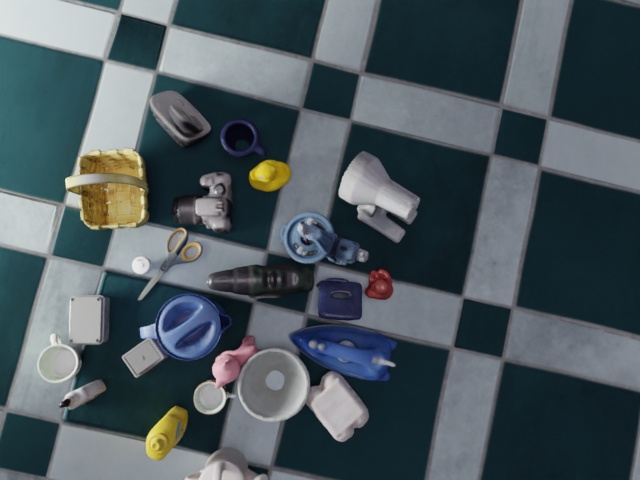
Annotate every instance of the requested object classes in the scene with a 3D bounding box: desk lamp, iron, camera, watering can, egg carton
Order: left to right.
[{"bbox_3d":[-0.277,-0.089,1.356,0.137,0.100,0.143,0,84,-4],"label":"camera"},{"bbox_3d":[-0.206,0.528,1.254,0.173,0.194,0.101,-22,86,-5],"label":"watering can"},{"bbox_3d":[0.041,0.390,1.347,0.107,0.069,0.150,-40,88,-6],"label":"egg carton"},{"bbox_3d":[0.052,0.257,1.324,0.258,0.141,0.119,13,84,-2],"label":"iron"},{"bbox_3d":[0.143,-0.098,1.329,0.203,0.213,0.118,33,83,0],"label":"desk lamp"}]

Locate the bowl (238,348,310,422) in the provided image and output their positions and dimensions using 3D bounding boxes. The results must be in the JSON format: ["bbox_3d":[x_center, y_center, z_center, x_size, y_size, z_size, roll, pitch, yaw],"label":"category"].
[{"bbox_3d":[-0.107,0.335,1.340,0.167,0.074,0.167,0,84,-4],"label":"bowl"}]

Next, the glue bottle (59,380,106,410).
[{"bbox_3d":[-0.534,0.347,1.261,0.078,0.173,0.037,-31,87,-6],"label":"glue bottle"}]

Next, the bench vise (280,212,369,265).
[{"bbox_3d":[0.012,-0.007,1.308,0.207,0.219,0.121,1,84,-3],"label":"bench vise"}]

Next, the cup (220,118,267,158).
[{"bbox_3d":[-0.177,-0.230,1.380,0.118,0.095,0.092,30,83,0],"label":"cup"}]

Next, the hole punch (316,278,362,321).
[{"bbox_3d":[0.046,0.141,1.360,0.108,0.091,0.101,4,84,-3],"label":"hole punch"}]

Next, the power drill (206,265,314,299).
[{"bbox_3d":[-0.130,0.094,1.294,0.229,0.208,0.076,-3,84,-4],"label":"power drill"}]

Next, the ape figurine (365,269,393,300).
[{"bbox_3d":[0.144,0.110,1.369,0.078,0.092,0.076,-36,87,-6],"label":"ape figurine"}]

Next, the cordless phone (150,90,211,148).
[{"bbox_3d":[-0.334,-0.299,1.331,0.147,0.185,0.094,43,84,1],"label":"cordless phone"}]

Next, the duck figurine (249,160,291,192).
[{"bbox_3d":[-0.122,-0.161,1.381,0.104,0.086,0.077,-12,85,-5],"label":"duck figurine"}]

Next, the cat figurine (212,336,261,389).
[{"bbox_3d":[-0.196,0.281,1.317,0.128,0.117,0.067,-37,87,-6],"label":"cat figurine"}]
